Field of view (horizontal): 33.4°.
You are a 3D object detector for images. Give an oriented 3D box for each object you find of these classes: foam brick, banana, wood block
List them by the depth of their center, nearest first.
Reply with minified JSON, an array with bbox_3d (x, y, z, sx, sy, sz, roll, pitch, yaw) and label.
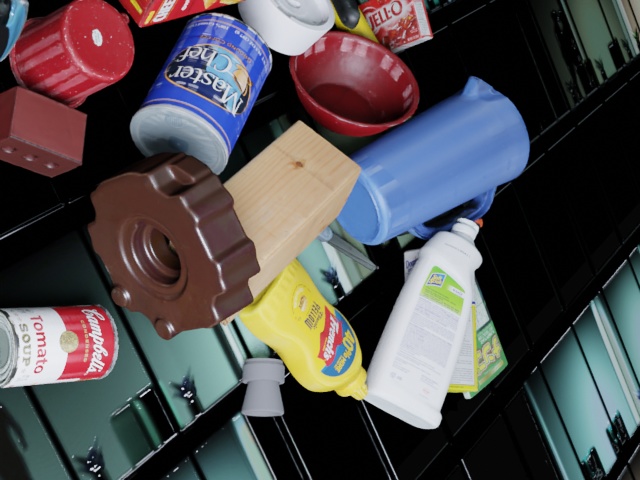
[{"bbox_3d":[-0.257,-0.097,0.960,0.078,0.053,0.051,21,64,-42],"label":"foam brick"},{"bbox_3d":[-0.058,-0.021,1.095,0.091,0.090,0.205,38,51,9],"label":"wood block"},{"bbox_3d":[0.063,-0.238,1.347,0.037,0.070,0.198,-34,101,-8],"label":"banana"}]

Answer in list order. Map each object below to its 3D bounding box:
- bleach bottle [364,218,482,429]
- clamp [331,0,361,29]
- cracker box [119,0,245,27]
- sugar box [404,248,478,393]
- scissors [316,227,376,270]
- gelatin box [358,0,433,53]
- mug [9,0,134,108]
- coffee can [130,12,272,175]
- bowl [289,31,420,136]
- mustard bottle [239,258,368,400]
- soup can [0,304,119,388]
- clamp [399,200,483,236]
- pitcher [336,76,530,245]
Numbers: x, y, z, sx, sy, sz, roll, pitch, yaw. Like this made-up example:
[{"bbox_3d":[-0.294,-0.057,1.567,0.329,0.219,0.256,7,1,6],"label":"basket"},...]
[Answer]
[{"bbox_3d":[0.139,0.091,1.278,0.102,0.068,0.250,29,71,-12],"label":"bleach bottle"},{"bbox_3d":[0.008,-0.336,1.264,0.210,0.036,0.164,41,38,0],"label":"clamp"},{"bbox_3d":[-0.142,-0.316,1.090,0.164,0.072,0.213,51,42,10],"label":"cracker box"},{"bbox_3d":[0.152,0.103,1.349,0.093,0.048,0.176,10,73,-37],"label":"sugar box"},{"bbox_3d":[-0.008,0.002,1.234,0.201,0.016,0.096,48,50,-27],"label":"scissors"},{"bbox_3d":[0.095,-0.281,1.371,0.030,0.089,0.073,-14,90,-46],"label":"gelatin box"},{"bbox_3d":[-0.221,-0.182,1.001,0.117,0.082,0.093,-47,114,-43],"label":"mug"},{"bbox_3d":[-0.119,-0.147,1.088,0.102,0.103,0.140,44,50,-31],"label":"coffee can"},{"bbox_3d":[0.034,-0.175,1.268,0.162,0.055,0.162,12,48,-13],"label":"bowl"},{"bbox_3d":[-0.007,0.110,1.174,0.191,0.058,0.096,51,42,-26],"label":"mustard bottle"},{"bbox_3d":[-0.235,0.091,0.921,0.102,0.069,0.068,1,79,-46],"label":"soup can"},{"bbox_3d":[0.150,-0.054,1.406,0.171,0.039,0.120,11,79,-44],"label":"clamp"},{"bbox_3d":[0.130,-0.079,1.300,0.242,0.145,0.149,-29,82,-30],"label":"pitcher"}]
